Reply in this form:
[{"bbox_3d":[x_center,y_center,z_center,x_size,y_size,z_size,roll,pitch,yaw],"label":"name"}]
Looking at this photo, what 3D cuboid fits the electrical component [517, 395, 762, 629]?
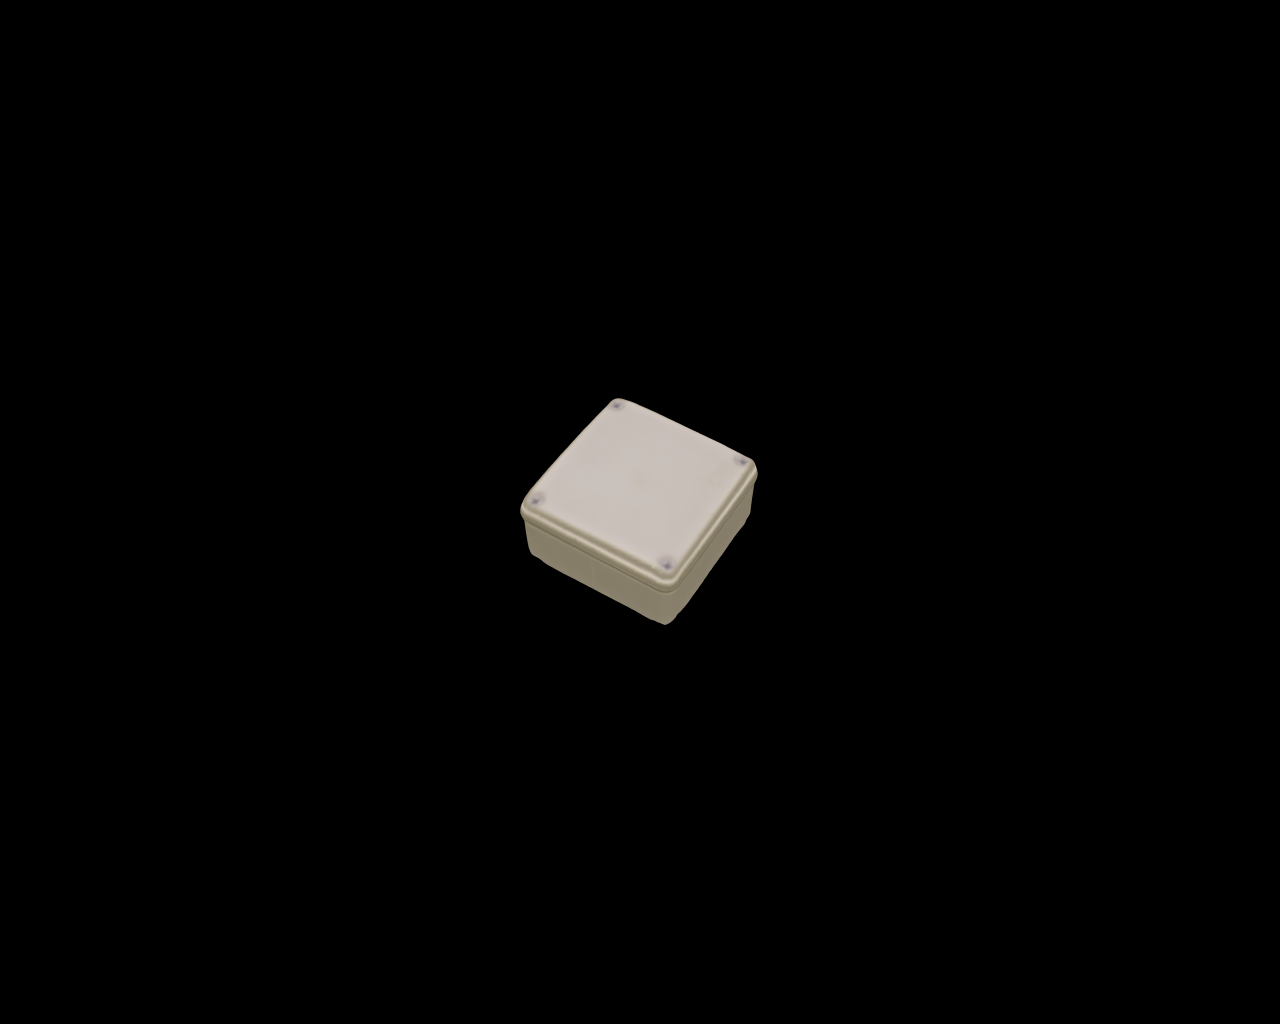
[{"bbox_3d":[0.001,-0.003,0.650,0.109,0.109,0.056,27,-33,19],"label":"electrical component"}]
